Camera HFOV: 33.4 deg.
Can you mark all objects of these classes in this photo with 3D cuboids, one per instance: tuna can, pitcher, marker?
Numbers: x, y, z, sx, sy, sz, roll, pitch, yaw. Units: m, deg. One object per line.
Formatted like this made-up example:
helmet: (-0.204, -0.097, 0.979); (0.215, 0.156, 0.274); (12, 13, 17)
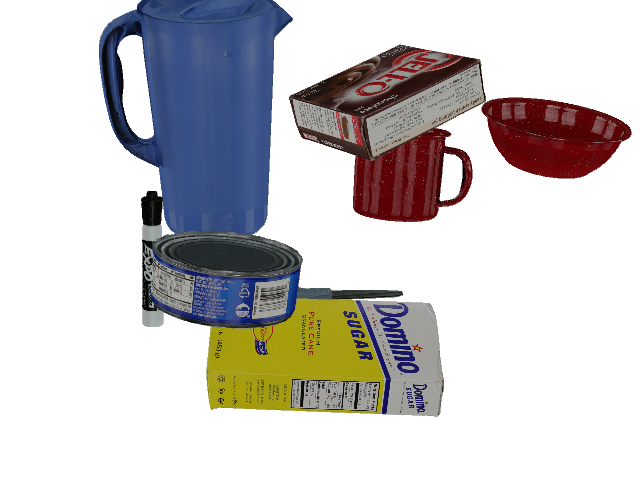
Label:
tuna can: (-0.054, 0.021, 0.614); (0.086, 0.034, 0.086); (7, 14, -2)
pitcher: (-0.119, -0.123, 1.065); (0.149, 0.243, 0.144); (14, 30, 24)
marker: (-0.147, 0.016, 0.933); (0.020, 0.121, 0.020); (2, 16, -1)

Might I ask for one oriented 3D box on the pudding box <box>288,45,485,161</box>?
pudding box: (0.049, -0.102, 0.773); (0.113, 0.039, 0.090); (-31, 30, -25)

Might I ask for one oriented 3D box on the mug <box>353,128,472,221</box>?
mug: (0.084, -0.063, 0.996); (0.117, 0.081, 0.093); (7, 12, 18)

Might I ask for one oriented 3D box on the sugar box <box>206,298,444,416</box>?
sugar box: (0.003, 0.087, 0.824); (0.176, 0.048, 0.093); (0, 37, 0)

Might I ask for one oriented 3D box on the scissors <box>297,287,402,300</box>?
scissors: (-0.004, 0.069, 1.191); (0.201, 0.016, 0.096); (6, 24, -3)

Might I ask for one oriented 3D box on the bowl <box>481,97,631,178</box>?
bowl: (0.251, -0.108, 1.162); (0.162, 0.055, 0.162); (6, 23, -3)
